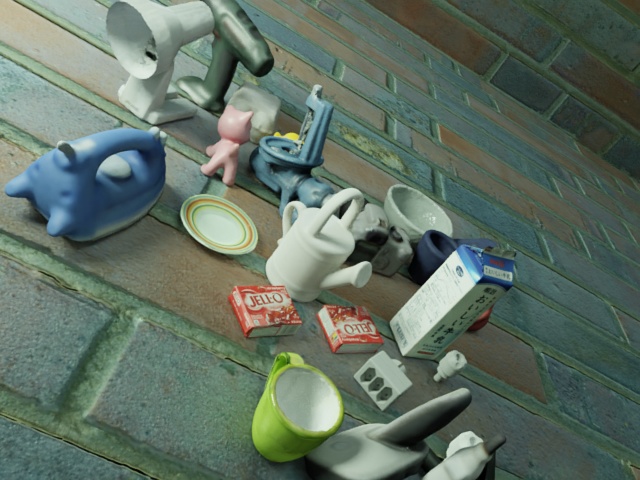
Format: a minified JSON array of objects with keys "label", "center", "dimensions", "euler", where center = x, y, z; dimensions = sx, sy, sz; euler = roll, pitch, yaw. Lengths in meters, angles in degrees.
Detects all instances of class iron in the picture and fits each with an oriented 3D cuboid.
[{"label":"iron","center":[-0.280,-0.101,0.784],"dimensions":[0.118,0.141,0.259],"euler":[41,32,7]}]

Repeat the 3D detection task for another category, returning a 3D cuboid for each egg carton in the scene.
[{"label":"egg carton","center":[-0.140,-0.269,1.197],"dimensions":[0.107,0.069,0.150],"euler":[27,33,-15]}]

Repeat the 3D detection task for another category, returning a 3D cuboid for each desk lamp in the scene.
[{"label":"desk lamp","center":[-0.277,-0.316,0.994],"dimensions":[0.118,0.213,0.204],"euler":[42,33,9]}]

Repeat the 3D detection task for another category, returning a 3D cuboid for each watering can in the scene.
[{"label":"watering can","center":[0.009,0.003,0.874],"dimensions":[0.173,0.194,0.101],"euler":[38,32,4]}]

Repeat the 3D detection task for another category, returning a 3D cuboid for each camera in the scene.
[{"label":"camera","center":[0.095,-0.022,1.073],"dimensions":[0.143,0.100,0.136],"euler":[19,36,-25]}]

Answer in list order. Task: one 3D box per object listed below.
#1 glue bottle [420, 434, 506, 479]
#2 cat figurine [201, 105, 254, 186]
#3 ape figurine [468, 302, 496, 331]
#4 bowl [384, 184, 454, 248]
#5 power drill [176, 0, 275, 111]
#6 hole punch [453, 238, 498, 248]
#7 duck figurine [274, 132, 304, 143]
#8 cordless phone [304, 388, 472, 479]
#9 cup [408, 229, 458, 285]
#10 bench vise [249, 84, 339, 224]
[{"label":"glue bottle","center":[0.161,0.279,0.683],"dimensions":[0.078,0.173,0.037],"euler":[-3,49,-45]},{"label":"cat figurine","center":[-0.157,-0.181,1.024],"dimensions":[0.067,0.117,0.127],"euler":[22,35,-22]},{"label":"ape figurine","center":[0.296,0.125,1.082],"dimensions":[0.076,0.092,0.078],"euler":[35,32,-1]},{"label":"bowl","center":[0.195,-0.036,1.210],"dimensions":[0.168,0.074,0.167],"euler":[25,34,-18]},{"label":"power drill","center":[-0.204,-0.378,1.146],"dimensions":[0.229,0.208,0.076],"euler":[42,33,9]},{"label":"hole punch","center":[0.323,0.044,1.212],"dimensions":[0.101,0.091,0.108],"euler":[19,36,-25]},{"label":"duck figurine","center":[-0.060,-0.167,1.126],"dimensions":[0.104,0.086,0.078],"euler":[37,32,2]},{"label":"cordless phone","center":[0.081,0.228,0.662],"dimensions":[0.148,0.185,0.094],"euler":[-6,51,-47]},{"label":"cup","center":[0.227,0.044,1.118],"dimensions":[0.118,0.095,0.091],"euler":[15,38,-30]},{"label":"bench vise","center":[-0.015,-0.148,1.020],"dimensions":[0.207,0.219,0.122],"euler":[42,33,9]}]
